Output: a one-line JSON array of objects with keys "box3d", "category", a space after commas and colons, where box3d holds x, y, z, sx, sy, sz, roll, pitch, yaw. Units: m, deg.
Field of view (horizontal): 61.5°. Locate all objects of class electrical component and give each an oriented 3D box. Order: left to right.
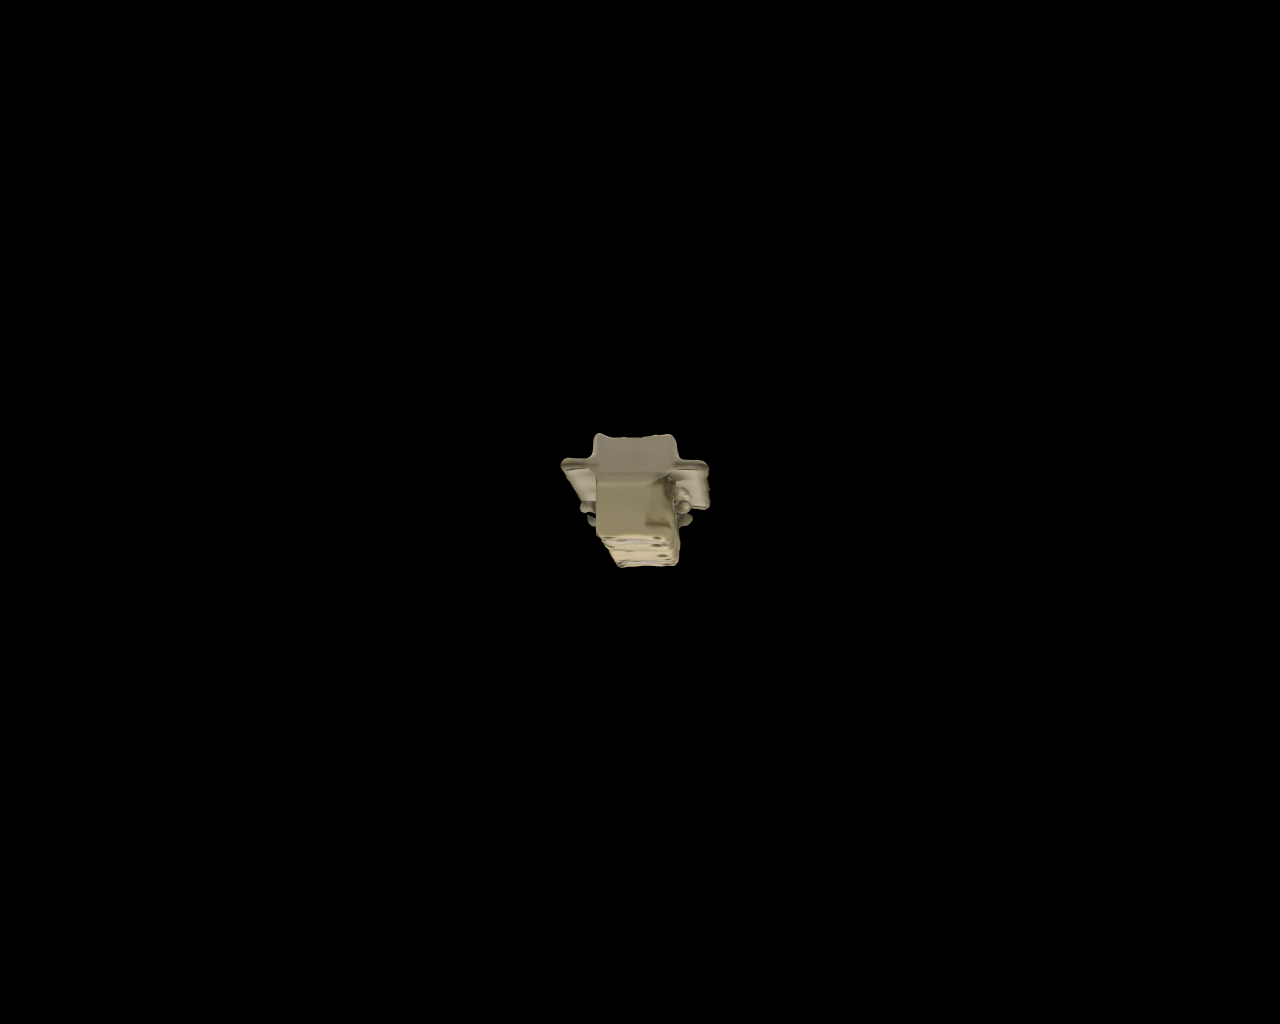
[{"box3d": [0.001, -0.003, 0.650, 0.079, 0.063, 0.121, -1, -11, 4], "category": "electrical component"}]
